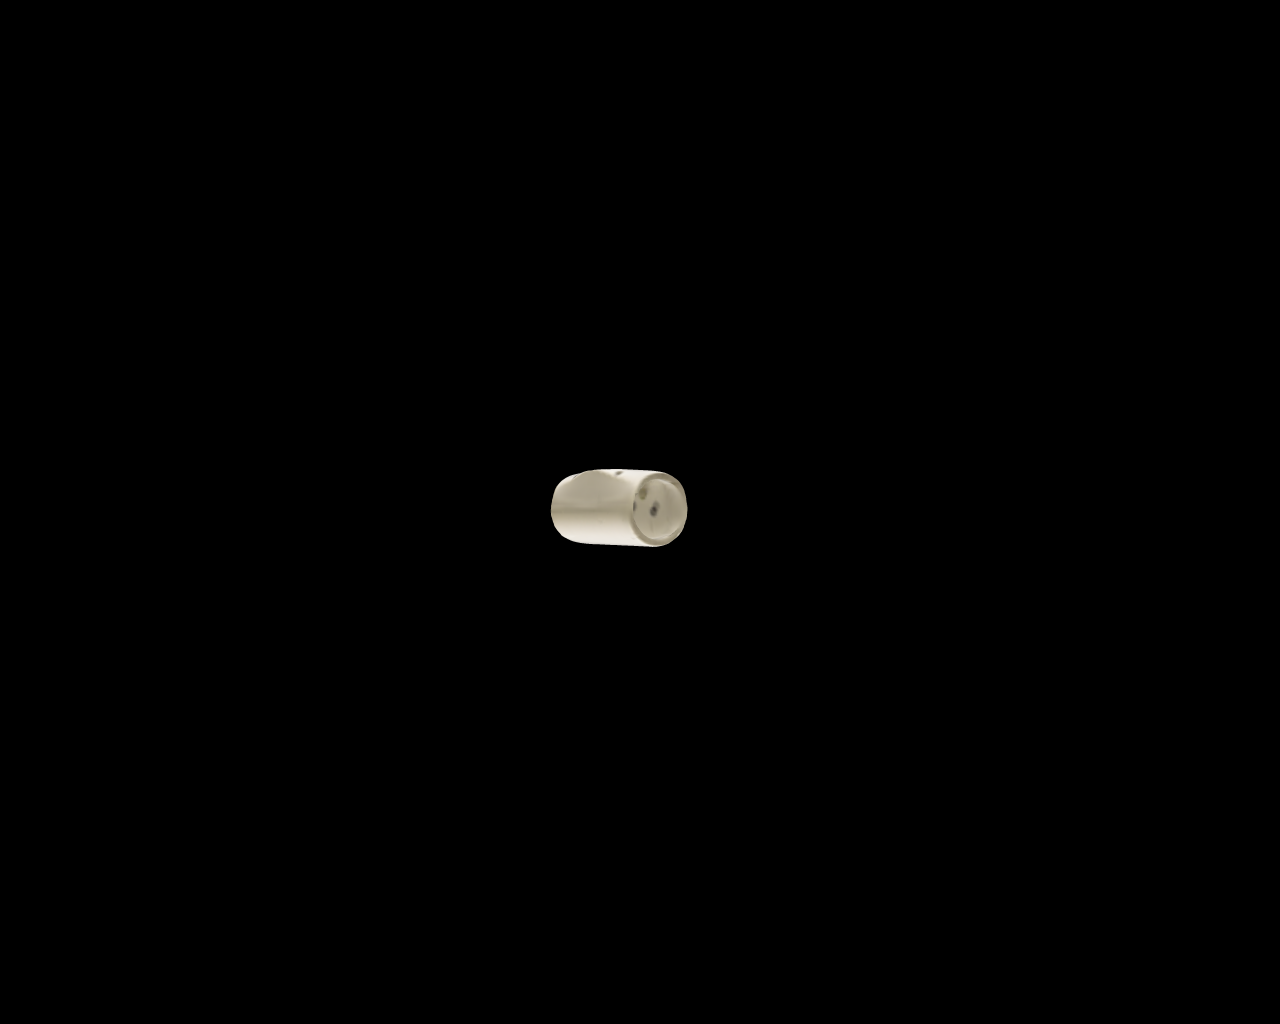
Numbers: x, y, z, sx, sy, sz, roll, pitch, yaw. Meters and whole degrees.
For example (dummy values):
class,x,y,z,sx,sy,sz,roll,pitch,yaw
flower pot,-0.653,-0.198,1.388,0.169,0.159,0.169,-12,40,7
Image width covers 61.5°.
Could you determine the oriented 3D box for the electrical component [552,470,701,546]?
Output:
class,x,y,z,sx,sy,sz,roll,pitch,yaw
electrical component,0.001,-0.003,0.650,0.079,0.043,0.077,0,0,-39
